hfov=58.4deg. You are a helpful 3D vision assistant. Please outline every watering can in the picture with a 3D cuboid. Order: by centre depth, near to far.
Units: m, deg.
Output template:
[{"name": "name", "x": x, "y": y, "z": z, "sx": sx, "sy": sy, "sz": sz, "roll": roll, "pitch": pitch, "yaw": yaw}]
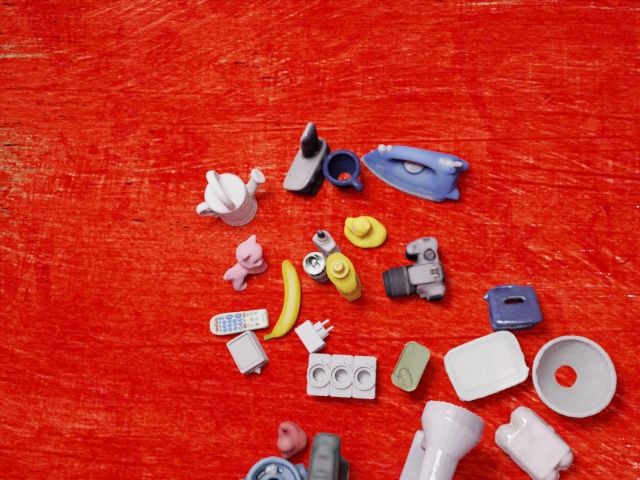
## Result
[{"name": "watering can", "x": -0.215, "y": -0.111, "z": 1.361, "sx": 0.100, "sy": 0.194, "sz": 0.173, "roll": 40, "pitch": 84, "yaw": 15}]

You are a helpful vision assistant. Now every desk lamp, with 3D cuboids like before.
[{"name": "desk lamp", "x": 0.241, "y": 0.430, "z": 1.151, "sx": 0.117, "sy": 0.214, "sz": 0.203, "roll": 19, "pitch": 79, "yaw": 13}]

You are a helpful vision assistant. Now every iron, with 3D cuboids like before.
[{"name": "iron", "x": 0.215, "y": -0.182, "z": 1.346, "sx": 0.258, "sy": 0.141, "sz": 0.119, "roll": 16, "pitch": 79, "yaw": 12}]

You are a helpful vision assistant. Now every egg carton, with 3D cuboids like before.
[{"name": "egg carton", "x": 0.447, "y": 0.430, "z": 1.197, "sx": 0.150, "sy": 0.069, "sz": 0.107, "roll": 43, "pitch": 85, "yaw": 15}]

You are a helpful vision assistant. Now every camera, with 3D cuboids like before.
[{"name": "camera", "x": 0.210, "y": 0.072, "z": 1.304, "sx": 0.136, "sy": 0.101, "sz": 0.143, "roll": -10, "pitch": 75, "yaw": 5}]

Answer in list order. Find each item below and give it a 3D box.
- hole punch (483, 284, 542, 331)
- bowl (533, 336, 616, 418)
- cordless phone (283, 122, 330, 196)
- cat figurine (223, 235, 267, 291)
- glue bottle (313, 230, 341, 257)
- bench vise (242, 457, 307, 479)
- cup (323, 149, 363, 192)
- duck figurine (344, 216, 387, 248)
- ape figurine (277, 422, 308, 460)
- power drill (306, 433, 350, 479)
[{"name": "hole punch", "x": 0.422, "y": 0.146, "z": 1.260, "sx": 0.108, "sy": 0.091, "sz": 0.101, "roll": -6, "pitch": 75, "yaw": 7}, {"name": "bowl", "x": 0.531, "y": 0.290, "z": 1.218, "sx": 0.167, "sy": 0.075, "sz": 0.167, "roll": -2, "pitch": 76, "yaw": 8}, {"name": "cordless phone", "x": -0.039, "y": -0.194, "z": 1.362, "sx": 0.094, "sy": 0.185, "sz": 0.148, "roll": 21, "pitch": 80, "yaw": 13}, {"name": "cat figurine", "x": -0.179, "y": 0.053, "z": 1.354, "sx": 0.128, "sy": 0.118, "sz": 0.067, "roll": -45, "pitch": 74, "yaw": -4}, {"name": "glue bottle", "x": 0.012, "y": 0.005, "z": 1.311, "sx": 0.037, "sy": 0.173, "sz": 0.078, "roll": -43, "pitch": 74, "yaw": -4}, {"name": "bench vise", "x": -0.129, "y": 0.534, "z": 1.173, "sx": 0.207, "sy": 0.220, "sz": 0.121, "roll": -36, "pitch": 74, "yaw": -2}, {"name": "cup", "x": 0.066, "y": -0.152, "z": 1.383, "sx": 0.092, "sy": 0.095, "sz": 0.117, "roll": -41, "pitch": 74, "yaw": -3}, {"name": "duck figurine", "x": 0.105, "y": -0.026, "z": 1.351, "sx": 0.104, "sy": 0.086, "sz": 0.077, "roll": 17, "pitch": 79, "yaw": 12}, {"name": "ape figurine", "x": -0.069, "y": 0.442, "z": 1.254, "sx": 0.076, "sy": 0.092, "sz": 0.078, "roll": 14, "pitch": 78, "yaw": 11}, {"name": "power drill", "x": 0.012, "y": 0.511, "z": 1.165, "sx": 0.075, "sy": 0.208, "sz": 0.230, "roll": 2, "pitch": 76, "yaw": 9}]
